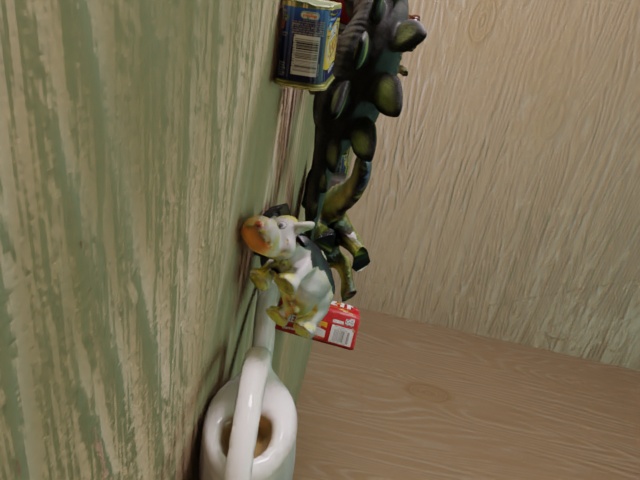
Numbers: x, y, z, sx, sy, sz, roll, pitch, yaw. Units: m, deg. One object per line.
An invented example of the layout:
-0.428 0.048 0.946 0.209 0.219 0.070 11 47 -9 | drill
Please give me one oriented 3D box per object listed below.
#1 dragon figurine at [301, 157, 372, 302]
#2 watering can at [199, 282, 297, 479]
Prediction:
0.003 -0.046 0.917 0.122 0.401 0.248 1 40 -21 | dragon figurine
-0.078 0.213 0.607 0.104 0.220 0.355 7 27 -3 | watering can
